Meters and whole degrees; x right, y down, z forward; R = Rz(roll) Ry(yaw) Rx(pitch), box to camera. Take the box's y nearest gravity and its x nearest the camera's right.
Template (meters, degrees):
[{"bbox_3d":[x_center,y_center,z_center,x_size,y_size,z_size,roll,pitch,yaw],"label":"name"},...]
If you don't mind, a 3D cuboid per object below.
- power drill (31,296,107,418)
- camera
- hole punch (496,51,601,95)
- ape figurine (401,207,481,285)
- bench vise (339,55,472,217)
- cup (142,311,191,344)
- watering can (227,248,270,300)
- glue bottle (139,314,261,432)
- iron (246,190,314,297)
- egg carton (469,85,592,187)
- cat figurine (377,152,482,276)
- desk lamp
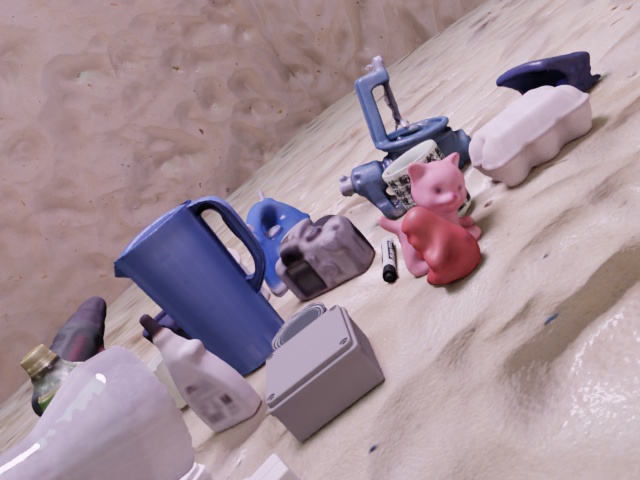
[{"bbox_3d":[-0.325,0.211,0.870,0.075,0.208,0.229,-35,15,16],"label":"power drill"},{"bbox_3d":[0.008,0.003,0.888,0.143,0.101,0.137,-29,17,35],"label":"camera"},{"bbox_3d":[0.328,-0.236,0.833,0.101,0.091,0.108,-44,15,-18],"label":"hole punch"},{"bbox_3d":[0.122,0.003,0.617,0.076,0.092,0.078,-32,16,27],"label":"ape figurine"},{"bbox_3d":[0.105,-0.157,0.890,0.207,0.220,0.121,-41,14,-5],"label":"bench vise"},{"bbox_3d":[-0.259,0.174,1.051,0.092,0.095,0.117,-45,15,-20],"label":"cup"},{"bbox_3d":[-0.182,0.056,1.015,0.172,0.194,0.101,-29,18,35],"label":"watering can"},{"bbox_3d":[-0.151,0.152,0.683,0.078,0.173,0.037,-32,16,27],"label":"glue bottle"},{"bbox_3d":[-0.093,-0.006,1.089,0.118,0.141,0.258,-35,15,18],"label":"iron"},{"bbox_3d":[0.265,-0.136,0.730,0.150,0.069,0.107,-38,14,4],"label":"egg carton"},{"bbox_3d":[0.129,-0.040,0.680,0.127,0.118,0.067,-36,15,14],"label":"cat figurine"},{"bbox_3d":[-0.159,0.217,0.421,0.117,0.214,0.203,-23,22,48],"label":"desk lamp"}]
